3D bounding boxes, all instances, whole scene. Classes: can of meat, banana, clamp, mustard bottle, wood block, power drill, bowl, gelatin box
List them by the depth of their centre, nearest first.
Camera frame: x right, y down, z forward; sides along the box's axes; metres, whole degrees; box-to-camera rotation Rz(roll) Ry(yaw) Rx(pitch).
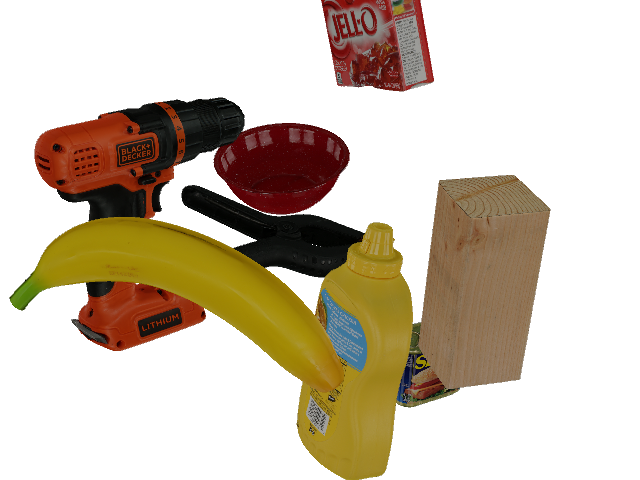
[{"bbox_3d":[-0.076,0.028,0.604,0.198,0.070,0.037,15,17,8],"label":"banana"},{"bbox_3d":[0.036,-0.143,0.736,0.030,0.073,0.089,-21,20,-26],"label":"gelatin box"},{"bbox_3d":[0.029,0.078,0.809,0.058,0.192,0.096,-2,24,-27],"label":"mustard bottle"},{"bbox_3d":[-0.136,-0.018,0.860,0.184,0.188,0.057,-18,26,-37],"label":"power drill"},{"bbox_3d":[-0.041,0.006,1.079,0.210,0.036,0.164,10,30,-9],"label":"clamp"},{"bbox_3d":[0.169,0.044,1.131,0.090,0.206,0.090,-5,29,-16],"label":"wood block"},{"bbox_3d":[-0.045,-0.078,1.276,0.162,0.055,0.162,-2,35,1],"label":"bowl"},{"bbox_3d":[0.131,0.152,1.327,0.101,0.084,0.058,-12,29,-27],"label":"can of meat"}]
